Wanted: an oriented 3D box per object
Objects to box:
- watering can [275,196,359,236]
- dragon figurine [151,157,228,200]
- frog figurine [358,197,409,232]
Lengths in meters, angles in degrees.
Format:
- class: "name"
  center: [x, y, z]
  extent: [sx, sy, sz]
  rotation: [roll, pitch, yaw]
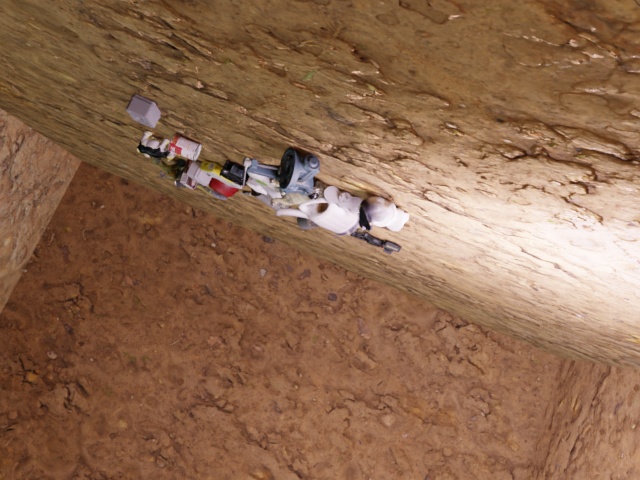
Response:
- class: "watering can"
  center: [0.006, -0.095, 1.889]
  extent: [0.222, 0.106, 0.346]
  rotation: [29, 157, -34]
- class: "dragon figurine"
  center: [-0.630, -0.297, 2.447]
  extent: [0.408, 0.122, 0.244]
  rotation: [33, 178, -16]
- class: "frog figurine"
  center: [0.205, -0.084, 1.610]
  extent: [0.160, 0.124, 0.136]
  rotation: [-12, 169, -15]
